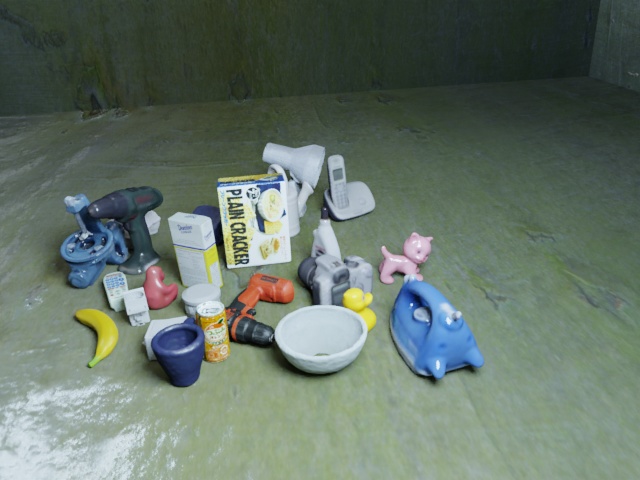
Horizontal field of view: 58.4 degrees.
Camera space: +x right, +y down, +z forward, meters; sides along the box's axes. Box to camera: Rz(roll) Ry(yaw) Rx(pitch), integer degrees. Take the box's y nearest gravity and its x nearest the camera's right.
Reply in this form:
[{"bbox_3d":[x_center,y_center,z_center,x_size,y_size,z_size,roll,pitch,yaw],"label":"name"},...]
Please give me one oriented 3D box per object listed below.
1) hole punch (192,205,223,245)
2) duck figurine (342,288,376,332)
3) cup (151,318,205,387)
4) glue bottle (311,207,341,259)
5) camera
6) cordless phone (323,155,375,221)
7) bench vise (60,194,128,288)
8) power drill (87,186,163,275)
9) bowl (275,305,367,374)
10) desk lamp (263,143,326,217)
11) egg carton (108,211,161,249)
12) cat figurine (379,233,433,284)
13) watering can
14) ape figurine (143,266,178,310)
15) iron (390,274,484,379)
[{"bbox_3d":[-0.303,-0.033,1.510,0.108,0.091,0.101,11,29,27],"label":"hole punch"},{"bbox_3d":[0.062,0.137,1.131,0.105,0.086,0.077,-14,28,-23],"label":"duck figurine"},{"bbox_3d":[-0.242,0.202,1.016,0.091,0.095,0.118,0,26,6],"label":"cup"},{"bbox_3d":[0.012,0.005,1.309,0.077,0.173,0.037,20,34,39],"label":"glue bottle"},{"bbox_3d":[0.024,0.073,1.250,0.143,0.101,0.136,-19,30,-31],"label":"camera"},{"bbox_3d":[0.080,-0.155,1.619,0.148,0.185,0.093,-19,30,-30],"label":"cordless phone"},{"bbox_3d":[-0.546,-0.022,1.361,0.121,0.220,0.207,-4,26,-2],"label":"bench vise"},{"bbox_3d":[-0.455,-0.028,1.379,0.075,0.208,0.230,7,27,18],"label":"power drill"},{"bbox_3d":[0.003,0.191,1.038,0.167,0.075,0.167,-2,26,1],"label":"bowl"},{"bbox_3d":[-0.082,-0.173,1.637,0.203,0.214,0.118,2,26,10],"label":"desk lamp"},{"bbox_3d":[-0.508,-0.033,1.553,0.107,0.069,0.150,5,27,16],"label":"egg carton"},{"bbox_3d":[0.197,0.032,1.299,0.128,0.118,0.067,-4,26,-3],"label":"cat figurine"},{"bbox_3d":[-0.103,-0.112,1.537,0.100,0.194,0.173,18,33,36],"label":"watering can"},{"bbox_3d":[-0.353,0.098,1.243,0.077,0.092,0.076,11,29,26],"label":"ape figurine"},{"bbox_3d":[0.193,0.137,1.056,0.119,0.141,0.257,-11,27,-17],"label":"iron"}]
